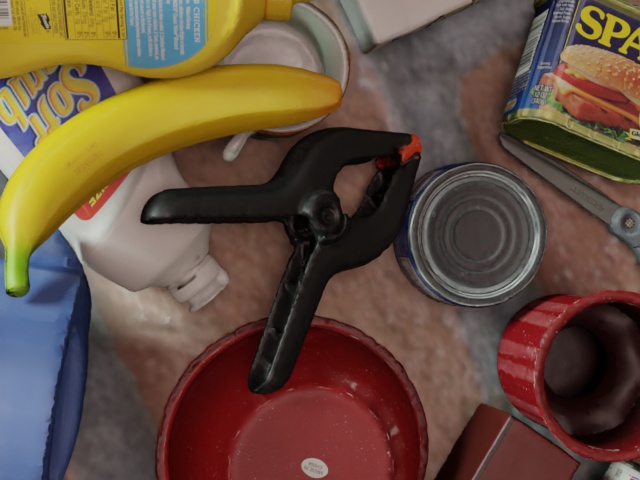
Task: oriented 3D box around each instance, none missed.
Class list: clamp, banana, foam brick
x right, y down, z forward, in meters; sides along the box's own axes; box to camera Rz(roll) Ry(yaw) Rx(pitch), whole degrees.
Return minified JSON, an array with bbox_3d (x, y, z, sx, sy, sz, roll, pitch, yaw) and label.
[{"bbox_3d":[-0.004,0.001,0.582,0.171,0.039,0.120,-28,106,-28],"label":"clamp"},{"bbox_3d":[-0.083,-0.046,0.528,0.197,0.037,0.070,-34,78,-19],"label":"banana"},{"bbox_3d":[0.102,0.143,0.618,0.051,0.053,0.078,32,86,-9],"label":"foam brick"}]

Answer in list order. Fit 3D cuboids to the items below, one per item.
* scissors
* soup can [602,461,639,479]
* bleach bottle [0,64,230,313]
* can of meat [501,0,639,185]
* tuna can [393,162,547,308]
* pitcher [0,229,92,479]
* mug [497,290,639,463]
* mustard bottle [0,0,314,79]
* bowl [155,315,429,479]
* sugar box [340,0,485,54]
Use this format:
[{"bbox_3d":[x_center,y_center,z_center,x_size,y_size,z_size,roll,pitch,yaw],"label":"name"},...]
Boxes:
[{"bbox_3d":[0.187,0.011,0.650,0.201,0.016,0.096,18,86,-10],"label":"scissors"},{"bbox_3d":[0.178,0.187,0.624,0.068,0.068,0.102,33,84,-9],"label":"soup can"},{"bbox_3d":[-0.131,-0.071,0.570,0.102,0.068,0.251,-40,99,-7],"label":"bleach bottle"},{"bbox_3d":[0.163,-0.089,0.620,0.102,0.057,0.084,21,80,-10],"label":"can of meat"},{"bbox_3d":[0.088,-0.003,0.623,0.086,0.034,0.086,0,90,-10],"label":"tuna can"},{"bbox_3d":[-0.238,0.072,0.517,0.242,0.149,0.145,8,127,-6],"label":"pitcher"},{"bbox_3d":[0.163,0.070,0.613,0.117,0.081,0.093,-17,93,-9],"label":"mug"},{"bbox_3d":[-0.089,-0.124,0.499,0.191,0.058,0.096,-1,120,-6],"label":"mustard bottle"},{"bbox_3d":[-0.010,0.124,0.596,0.162,0.055,0.162,0,90,-11],"label":"bowl"},{"bbox_3d":[0.087,-0.185,0.617,0.176,0.048,0.093,-24,94,-6],"label":"sugar box"}]
